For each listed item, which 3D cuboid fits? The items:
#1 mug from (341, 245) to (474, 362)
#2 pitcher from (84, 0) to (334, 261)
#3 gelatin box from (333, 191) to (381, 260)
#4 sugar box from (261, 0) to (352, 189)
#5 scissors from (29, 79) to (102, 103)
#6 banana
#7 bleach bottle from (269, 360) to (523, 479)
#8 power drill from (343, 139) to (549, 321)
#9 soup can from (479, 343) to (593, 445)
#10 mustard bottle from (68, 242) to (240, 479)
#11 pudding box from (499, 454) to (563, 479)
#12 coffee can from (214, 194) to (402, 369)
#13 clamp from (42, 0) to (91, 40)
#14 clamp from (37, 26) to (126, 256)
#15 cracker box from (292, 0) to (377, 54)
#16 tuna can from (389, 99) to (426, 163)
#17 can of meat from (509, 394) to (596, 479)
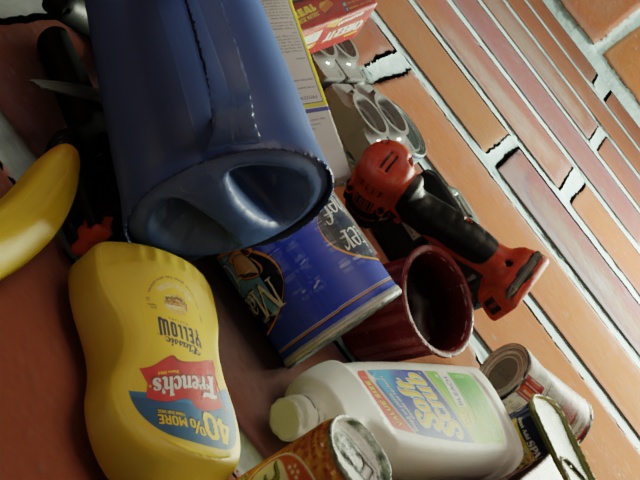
[{"bbox_3d":[0.075,0.062,0.889,0.117,0.082,0.093,23,60,-41],"label":"mug"},{"bbox_3d":[-0.085,-0.121,0.695,0.144,0.149,0.243,16,49,-51],"label":"pitcher"},{"bbox_3d":[-0.006,0.001,0.865,0.089,0.073,0.030,54,25,2],"label":"gelatin box"},{"bbox_3d":[-0.045,-0.122,0.911,0.093,0.048,0.176,-13,82,-29],"label":"sugar box"},{"bbox_3d":[-0.123,-0.084,0.763,0.096,0.016,0.201,52,22,1],"label":"scissors"},{"bbox_3d":[-0.188,-0.008,0.589,0.197,0.037,0.069,-27,115,-63],"label":"banana"},{"bbox_3d":[0.056,0.141,0.806,0.250,0.068,0.102,11,47,-51],"label":"bleach bottle"},{"bbox_3d":[0.103,-0.005,0.958,0.187,0.057,0.184,36,-10,4],"label":"power drill"},{"bbox_3d":[0.207,0.155,1.035,0.102,0.069,0.068,40,28,-24],"label":"soup can"},{"bbox_3d":[-0.092,0.094,0.618,0.096,0.058,0.191,27,36,-43],"label":"mustard bottle"},{"bbox_3d":[0.131,0.209,0.811,0.039,0.090,0.113,58,26,10],"label":"pudding box"},{"bbox_3d":[-0.020,0.010,0.795,0.140,0.103,0.102,56,26,7],"label":"coffee can"},{"bbox_3d":[-0.162,-0.161,0.829,0.171,0.039,0.120,40,19,-32],"label":"clamp"},{"bbox_3d":[-0.151,-0.063,0.744,0.164,0.036,0.210,42,23,-18],"label":"clamp"},{"bbox_3d":[-0.072,-0.270,1.025,0.164,0.072,0.214,-27,79,-29],"label":"cracker box"},{"bbox_3d":[0.082,-0.120,1.215,0.086,0.034,0.086,39,29,-27],"label":"tuna can"},{"bbox_3d":[0.178,0.197,0.912,0.057,0.084,0.102,21,40,-49],"label":"can of meat"}]
